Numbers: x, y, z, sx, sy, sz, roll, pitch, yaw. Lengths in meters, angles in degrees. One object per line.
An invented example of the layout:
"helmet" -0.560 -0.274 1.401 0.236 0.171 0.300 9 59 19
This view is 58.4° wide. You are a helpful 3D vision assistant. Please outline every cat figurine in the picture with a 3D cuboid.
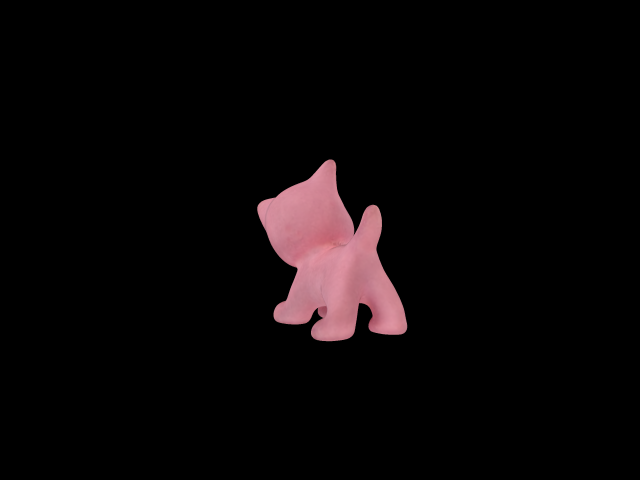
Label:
"cat figurine" 0.004 0.001 0.400 0.067 0.118 0.127 -2 4 -30
